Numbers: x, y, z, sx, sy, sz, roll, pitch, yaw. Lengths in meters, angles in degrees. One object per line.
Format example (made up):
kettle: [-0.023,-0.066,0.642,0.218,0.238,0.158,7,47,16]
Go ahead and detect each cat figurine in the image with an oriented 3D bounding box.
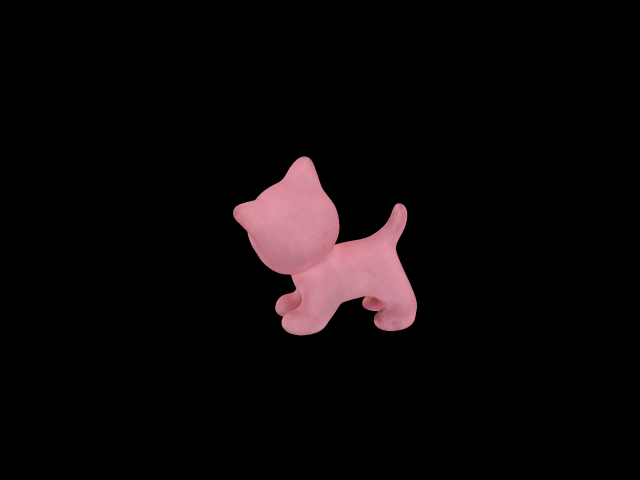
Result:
cat figurine: [0.004,0.001,0.400,0.128,0.118,0.067,-2,12,-11]
